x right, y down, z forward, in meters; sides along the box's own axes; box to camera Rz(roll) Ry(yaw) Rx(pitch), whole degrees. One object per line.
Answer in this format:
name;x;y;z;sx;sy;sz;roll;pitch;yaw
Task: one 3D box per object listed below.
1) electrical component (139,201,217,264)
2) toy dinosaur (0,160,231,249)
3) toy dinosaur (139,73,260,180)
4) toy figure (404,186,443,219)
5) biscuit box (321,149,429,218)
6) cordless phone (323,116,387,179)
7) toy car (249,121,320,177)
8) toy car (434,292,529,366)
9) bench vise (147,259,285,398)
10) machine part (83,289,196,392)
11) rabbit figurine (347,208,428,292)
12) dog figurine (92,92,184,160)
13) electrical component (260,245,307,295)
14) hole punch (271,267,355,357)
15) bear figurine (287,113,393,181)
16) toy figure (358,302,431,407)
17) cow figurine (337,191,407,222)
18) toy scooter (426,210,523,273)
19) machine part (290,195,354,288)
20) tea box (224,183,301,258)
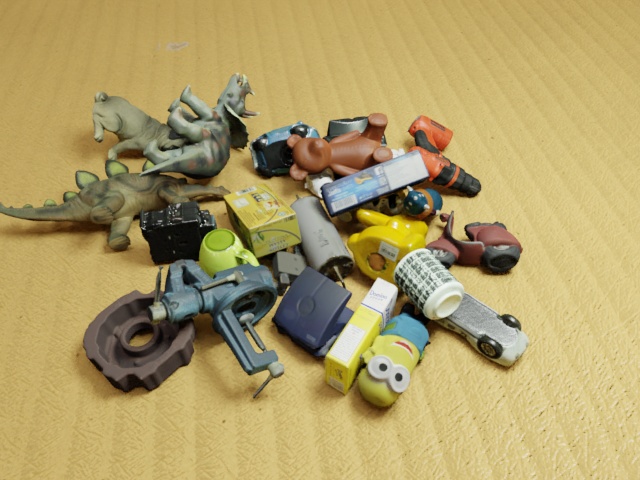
electrical component;-0.262;-0.013;1.017;0.134;0.114;0.058;-9;51;-6
toy dinosaur;-0.415;-0.078;1.089;0.471;0.104;0.199;-9;41;-20
toy dinosaur;-0.247;-0.206;1.143;0.192;0.131;0.405;33;44;-23
toy figure;0.200;-0.071;1.045;0.064;0.057;0.154;24;15;25
biscuit box;0.102;-0.106;1.027;0.203;0.063;0.059;-21;87;0
cordless phone;0.087;-0.182;1.207;0.147;0.088;0.184;-9;60;-9
toy car;-0.074;-0.205;1.209;0.162;0.109;0.103;-11;25;5
toy car;0.259;0.135;0.925;0.202;0.056;0.073;35;63;29
bench vise;-0.145;0.125;0.855;0.223;0.128;0.241;-7;49;-46
machine part;-0.297;0.165;0.897;0.179;0.056;0.179;-1;48;1
rabbit figurine;0.136;0.004;1.023;0.163;0.121;0.173;21;37;29
dog figurine;-0.392;-0.257;1.206;0.191;0.172;0.121;-2;59;8
electrical component;-0.066;0.053;1.008;0.078;0.045;0.102;11;45;-29
hole punch;-0.009;0.120;0.908;0.142;0.092;0.116;30;57;32
bear figurine;0.035;-0.187;1.105;0.196;0.132;0.120;3;68;-13
toy figure;0.124;0.186;0.863;0.082;0.089;0.180;14;40;22
cow figurine;0.115;-0.088;1.097;0.167;0.098;0.068;2;42;1
toy scooter;0.289;-0.003;1.038;0.184;0.075;0.135;-2;47;4
machine part;-0.002;-0.003;1.031;0.079;0.079;0.243;-15;50;-13
tea box;-0.115;-0.042;1.043;0.098;0.068;0.170;-19;33;-16
